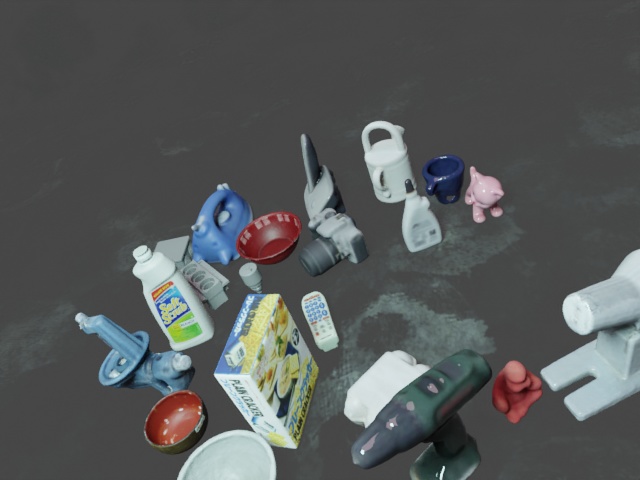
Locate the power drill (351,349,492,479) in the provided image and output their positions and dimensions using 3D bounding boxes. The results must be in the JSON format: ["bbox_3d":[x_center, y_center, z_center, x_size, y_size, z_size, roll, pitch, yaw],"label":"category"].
[{"bbox_3d":[0.152,0.265,0.782,0.230,0.209,0.075,-40,42,-21],"label":"power drill"}]

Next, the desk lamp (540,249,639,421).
[{"bbox_3d":[0.423,0.126,0.810,0.203,0.214,0.117,-27,39,-6],"label":"desk lamp"}]

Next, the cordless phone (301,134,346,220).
[{"bbox_3d":[-0.012,-0.147,1.351,0.094,0.185,0.147,-22,39,1],"label":"cordless phone"}]

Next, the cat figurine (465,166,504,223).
[{"bbox_3d":[0.339,-0.104,1.190,0.067,0.118,0.127,-18,39,6],"label":"cat figurine"}]

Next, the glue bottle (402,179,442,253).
[{"bbox_3d":[0.196,-0.054,1.156,0.078,0.173,0.037,-21,39,2],"label":"glue bottle"}]

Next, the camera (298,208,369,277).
[{"bbox_3d":[0.011,0.004,1.234,0.137,0.101,0.142,-35,41,-16],"label":"camera"}]

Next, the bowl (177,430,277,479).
[{"bbox_3d":[-0.134,0.386,0.883,0.167,0.075,0.167,-13,40,11],"label":"bowl"}]

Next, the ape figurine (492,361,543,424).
[{"bbox_3d":[0.294,0.218,0.862,0.077,0.092,0.076,-13,40,11],"label":"ape figurine"}]

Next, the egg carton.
[{"bbox_3d":[0.115,0.250,0.927,0.150,0.070,0.107,-41,42,-22],"label":"egg carton"}]

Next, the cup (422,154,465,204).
[{"bbox_3d":[0.271,-0.117,1.256,0.091,0.095,0.118,14,51,36],"label":"cup"}]

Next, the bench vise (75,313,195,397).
[{"bbox_3d":[-0.343,0.203,1.077,0.207,0.220,0.121,-15,39,9],"label":"bench vise"}]

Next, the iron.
[{"bbox_3d":[-0.239,-0.056,1.388,0.118,0.142,0.258,-6,42,19],"label":"iron"}]

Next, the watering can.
[{"bbox_3d":[0.155,-0.195,1.321,0.100,0.194,0.173,-12,40,12],"label":"watering can"}]
